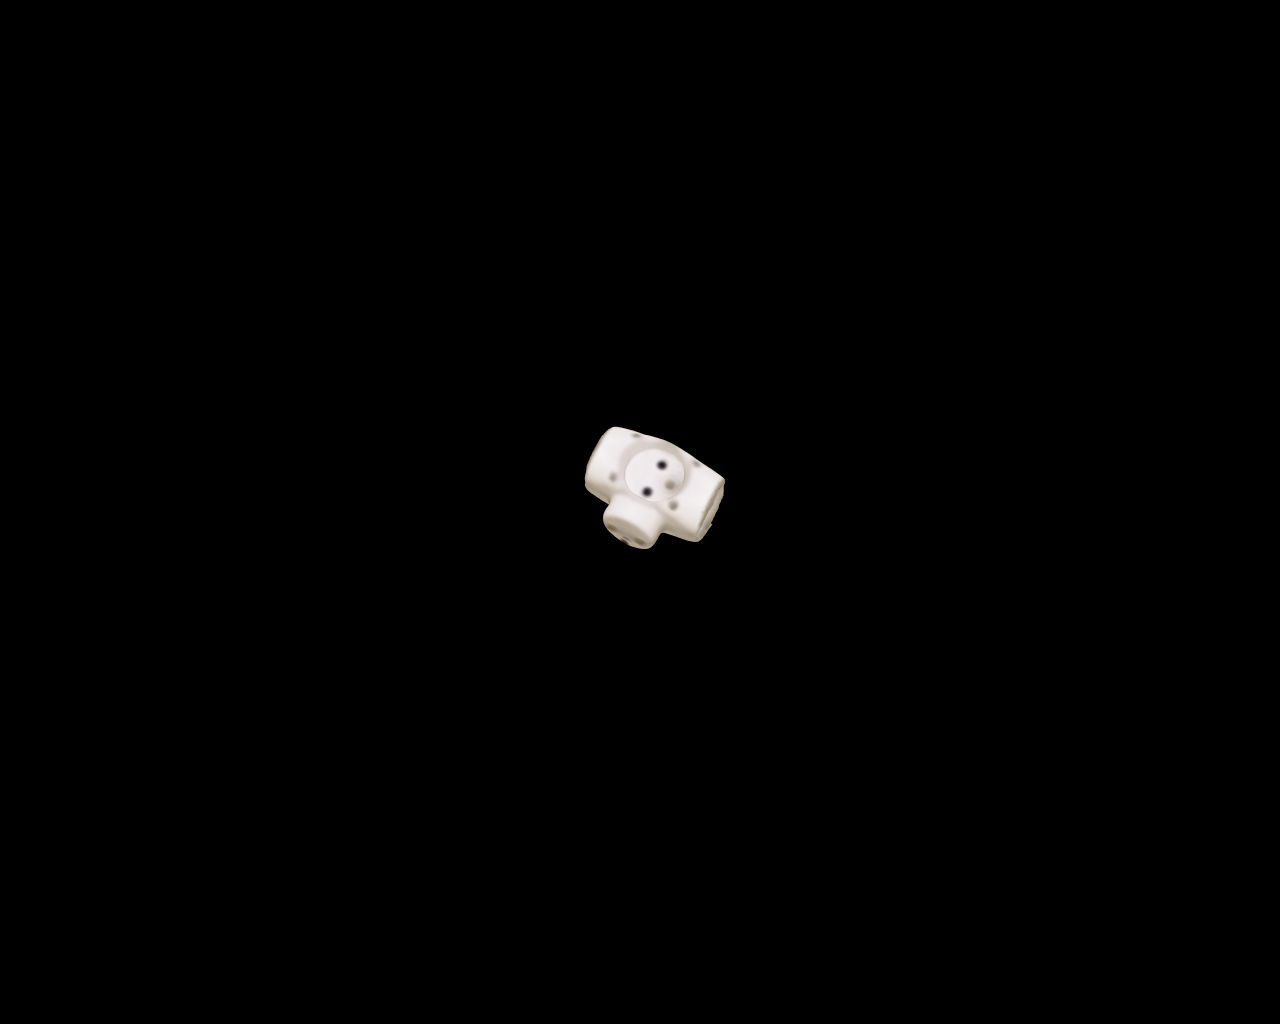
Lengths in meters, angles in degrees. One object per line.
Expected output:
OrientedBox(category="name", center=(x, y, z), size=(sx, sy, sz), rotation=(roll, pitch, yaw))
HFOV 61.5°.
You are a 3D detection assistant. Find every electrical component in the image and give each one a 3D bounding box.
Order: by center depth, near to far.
OrientedBox(category="electrical component", center=(0.001, -0.003, 0.650), size=(0.077, 0.079, 0.044), rotation=(26, -20, 11))
